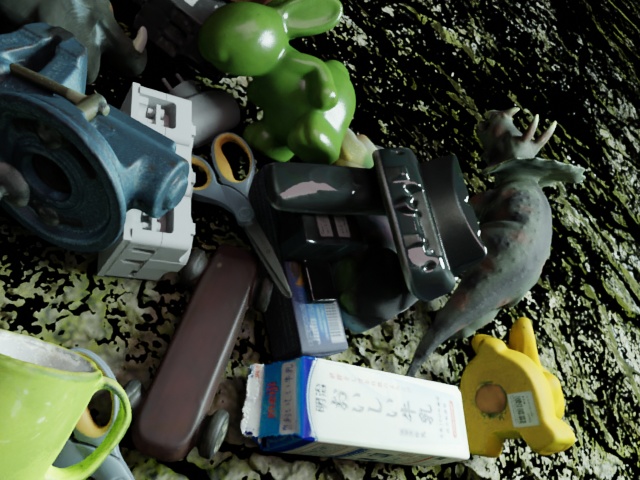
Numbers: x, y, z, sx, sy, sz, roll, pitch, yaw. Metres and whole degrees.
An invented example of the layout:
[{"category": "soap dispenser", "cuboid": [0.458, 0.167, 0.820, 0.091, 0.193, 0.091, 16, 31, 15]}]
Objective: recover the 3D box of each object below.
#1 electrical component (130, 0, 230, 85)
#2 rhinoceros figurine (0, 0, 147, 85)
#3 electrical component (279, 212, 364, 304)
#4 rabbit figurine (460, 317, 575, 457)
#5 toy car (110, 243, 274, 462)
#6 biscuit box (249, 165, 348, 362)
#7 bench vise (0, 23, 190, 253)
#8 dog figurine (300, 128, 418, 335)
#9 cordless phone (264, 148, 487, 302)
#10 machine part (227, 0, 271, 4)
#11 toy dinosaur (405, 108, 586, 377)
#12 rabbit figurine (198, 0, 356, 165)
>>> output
[{"category": "electrical component", "cuboid": [-0.142, -0.249, 0.600, 0.134, 0.058, 0.115, 37, 34, -16]}, {"category": "rhinoceros figurine", "cuboid": [-0.247, -0.211, 0.493, 0.190, 0.073, 0.112, 37, 67, -45]}, {"category": "electrical component", "cuboid": [-0.001, -0.002, 0.521, 0.075, 0.048, 0.119, 6, 63, -35]}, {"category": "rabbit figurine", "cuboid": [0.241, 0.186, 0.664, 0.173, 0.122, 0.162, 20, 47, -44]}, {"category": "toy car", "cuboid": [-0.103, 0.092, 0.476, 0.089, 0.053, 0.202, 16, 54, 1]}, {"category": "biscuit box", "cuboid": [-0.030, 0.025, 0.560, 0.059, 0.063, 0.202, 2, 68, -36]}, {"category": "bench vise", "cuboid": [-0.215, -0.056, 0.346, 0.223, 0.129, 0.241, 38, 43, -9]}, {"category": "dog figurine", "cuboid": [0.042, -0.027, 0.613, 0.191, 0.108, 0.219, -34, 85, -38]}, {"category": "cordless phone", "cuboid": [0.045, -0.016, 0.491, 0.184, 0.088, 0.146, 0, 66, -26]}, {"category": "machine part", "cuboid": [-0.098, -0.334, 0.647, 0.179, 0.056, 0.179, 35, 26, -20]}, {"category": "toy dinosaur", "cuboid": [0.224, 0.002, 0.670, 0.131, 0.192, 0.405, 35, 51, -15]}, {"category": "rabbit figurine", "cuboid": [-0.036, -0.176, 0.542, 0.170, 0.121, 0.159, 38, 81, -41]}]
